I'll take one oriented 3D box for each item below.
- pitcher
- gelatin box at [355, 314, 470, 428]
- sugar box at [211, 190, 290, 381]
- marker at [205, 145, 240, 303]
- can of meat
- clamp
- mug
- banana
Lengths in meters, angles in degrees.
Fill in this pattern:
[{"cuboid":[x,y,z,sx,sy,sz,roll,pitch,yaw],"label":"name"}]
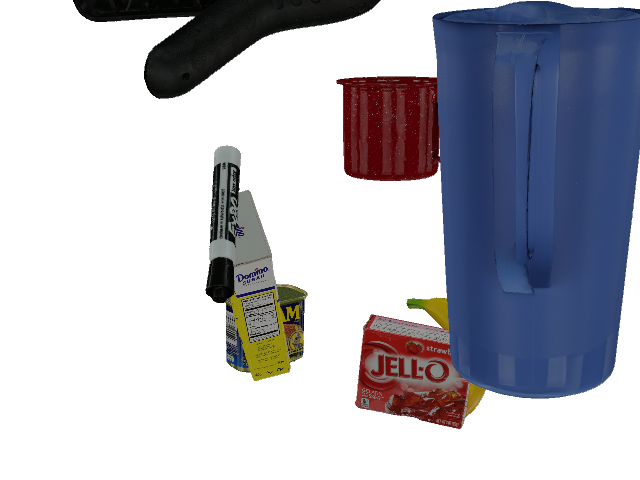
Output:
[{"cuboid":[0.134,-0.025,0.671,0.149,0.243,0.145,-9,17,-25],"label":"pitcher"},{"cuboid":[0.075,0.104,0.850,0.089,0.073,0.030,10,23,13],"label":"gelatin box"},{"cuboid":[-0.067,0.047,1.034,0.048,0.093,0.176,-16,-43,-5],"label":"sugar box"},{"cuboid":[-0.065,-0.012,0.722,0.020,0.121,0.020,0,-34,0],"label":"marker"},{"cuboid":[-0.066,0.106,1.290,0.101,0.084,0.058,-10,19,-37],"label":"can of meat"},{"cuboid":[-0.029,-0.117,0.521,0.171,0.039,0.120,-18,44,-10],"label":"clamp"},{"cuboid":[0.071,-0.095,0.903,0.117,0.081,0.093,5,13,24],"label":"mug"},{"cuboid":[0.143,0.115,1.109,0.069,0.037,0.198,-24,31,7],"label":"banana"}]
